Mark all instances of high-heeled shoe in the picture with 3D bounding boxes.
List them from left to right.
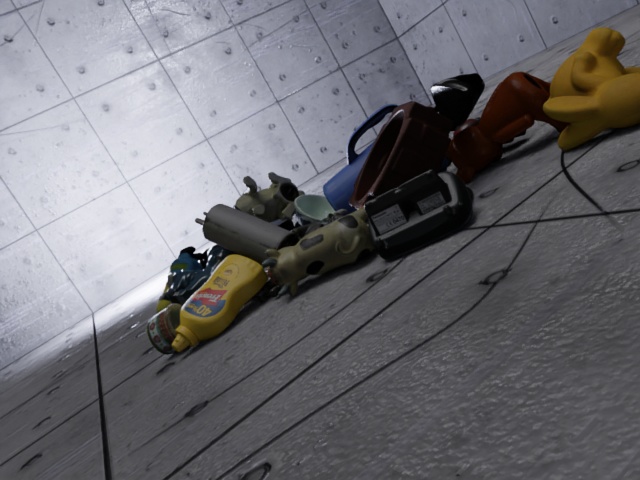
[{"bbox_3d":[0.261,-0.257,0.929,0.145,0.086,0.249,-31,9,-2],"label":"high-heeled shoe"}]

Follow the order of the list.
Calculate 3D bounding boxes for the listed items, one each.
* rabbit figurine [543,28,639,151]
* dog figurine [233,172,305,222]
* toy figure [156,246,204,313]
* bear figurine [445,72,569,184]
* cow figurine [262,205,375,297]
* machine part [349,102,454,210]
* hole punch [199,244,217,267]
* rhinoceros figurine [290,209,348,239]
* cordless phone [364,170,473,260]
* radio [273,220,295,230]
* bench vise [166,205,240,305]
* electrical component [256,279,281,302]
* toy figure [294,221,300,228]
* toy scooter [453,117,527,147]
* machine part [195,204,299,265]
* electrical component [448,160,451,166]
[{"bbox_3d":[0.391,-0.203,0.742,0.162,0.121,0.173,-32,28,7],"label":"rabbit figurine"},{"bbox_3d":[-0.141,-0.060,1.263,0.172,0.121,0.190,4,-29,-30],"label":"dog figurine"},{"bbox_3d":[-0.309,0.103,1.205,0.089,0.082,0.180,-38,37,38],"label":"toy figure"},{"bbox_3d":[0.315,-0.182,0.923,0.195,0.132,0.120,-58,29,34],"label":"bear figurine"},{"bbox_3d":[-0.004,0.023,0.848,0.195,0.085,0.127,-23,6,34],"label":"cow figurine"},{"bbox_3d":[0.136,-0.127,0.923,0.201,0.087,0.201,-64,10,6],"label":"machine part"},{"bbox_3d":[-0.241,0.083,1.287,0.142,0.092,0.116,-17,47,47],"label":"hole punch"},{"bbox_3d":[-0.002,-0.003,1.023,0.112,0.073,0.190,-23,2,-31],"label":"rhinoceros figurine"},{"bbox_3d":[0.153,-0.045,0.788,0.147,0.088,0.184,-27,-1,24],"label":"cordless phone"},{"bbox_3d":[-0.126,0.001,1.357,0.131,0.073,0.230,-31,11,-7],"label":"radio"},{"bbox_3d":[-0.196,0.051,1.094,0.224,0.128,0.241,-13,36,38],"label":"bench vise"},{"bbox_3d":[-0.069,0.076,0.939,0.063,0.021,0.094,-22,11,39],"label":"electrical component"},{"bbox_3d":[-0.013,-0.047,1.298,0.154,0.064,0.057,-38,-26,-61],"label":"toy figure"},{"bbox_3d":[0.300,-0.188,1.049,0.135,0.075,0.184,-33,14,-9],"label":"toy scooter"},{"bbox_3d":[-0.128,-0.006,0.982,0.243,0.079,0.079,21,37,25],"label":"machine part"},{"bbox_3d":[0.255,-0.177,1.198,0.119,0.047,0.075,-34,10,-10],"label":"electrical component"}]
